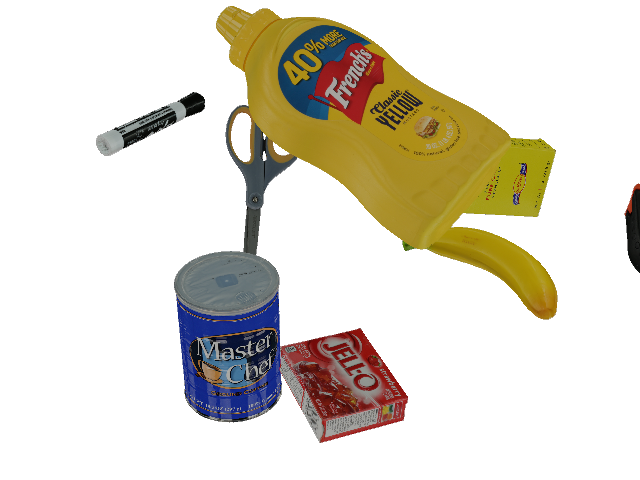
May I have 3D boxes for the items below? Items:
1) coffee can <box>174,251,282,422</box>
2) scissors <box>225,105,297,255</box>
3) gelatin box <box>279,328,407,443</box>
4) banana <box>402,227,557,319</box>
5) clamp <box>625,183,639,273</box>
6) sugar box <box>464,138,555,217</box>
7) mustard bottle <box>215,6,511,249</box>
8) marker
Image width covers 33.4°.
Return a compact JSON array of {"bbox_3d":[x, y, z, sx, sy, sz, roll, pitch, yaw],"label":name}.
[{"bbox_3d":[-0.091,0.096,1.075,0.103,0.140,0.103,0,33,0],"label":"coffee can"},{"bbox_3d":[-0.055,-0.054,1.178,0.096,0.202,0.016,-9,-8,-12],"label":"scissors"},{"bbox_3d":[0.016,0.112,0.843,0.073,0.030,0.089,-11,39,-21],"label":"gelatin box"},{"bbox_3d":[0.170,0.026,1.046,0.069,0.037,0.198,-37,37,-22],"label":"banana"},{"bbox_3d":[0.266,0.024,0.694,0.120,0.039,0.171,-3,46,-21],"label":"clamp"},{"bbox_3d":[0.190,-0.080,1.295,0.176,0.093,0.048,0,25,-20],"label":"sugar box"},{"bbox_3d":[0.014,-0.083,0.647,0.192,0.096,0.058,37,-34,12],"label":"mustard bottle"},{"bbox_3d":[-0.144,-0.103,0.929,0.020,0.020,0.120,0,24,42],"label":"marker"}]
